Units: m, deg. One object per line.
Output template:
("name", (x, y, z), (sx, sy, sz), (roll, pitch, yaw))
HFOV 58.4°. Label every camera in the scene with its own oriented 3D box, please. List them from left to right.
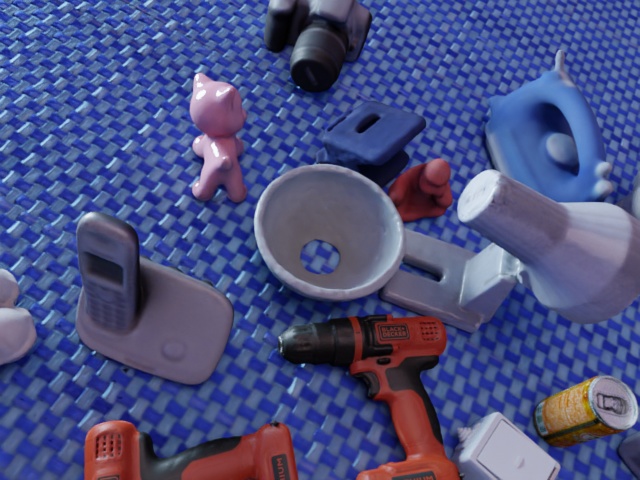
("camera", (-0.009, -0.279, 0.775), (0.143, 0.101, 0.137), (18, 60, -3))

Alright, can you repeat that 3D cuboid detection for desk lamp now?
("desk lamp", (0.193, 0.019, 0.596), (0.203, 0.213, 0.118), (19, 60, -2))

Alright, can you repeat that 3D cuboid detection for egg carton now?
("egg carton", (-0.344, 0.087, 0.518), (0.150, 0.069, 0.107), (-26, 71, -24))

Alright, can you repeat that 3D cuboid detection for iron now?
("iron", (0.314, -0.108, 0.734), (0.119, 0.141, 0.258), (-6, 64, -16))

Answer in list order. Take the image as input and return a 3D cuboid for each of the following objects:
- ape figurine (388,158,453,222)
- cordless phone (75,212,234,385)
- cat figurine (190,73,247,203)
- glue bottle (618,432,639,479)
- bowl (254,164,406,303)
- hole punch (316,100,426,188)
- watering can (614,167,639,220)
("ape figurine", (0.129, -0.065, 0.697), (0.078, 0.092, 0.076), (28, 60, 3))
("cordless phone", (-0.149, 0.052, 0.515), (0.147, 0.185, 0.094), (19, 60, -2))
("cat figurine", (-0.115, -0.124, 0.657), (0.067, 0.117, 0.127), (-3, 63, -14))
("glue bottle", (0.375, 0.213, 0.558), (0.037, 0.173, 0.078), (-30, 72, -25))
("bowl", (0.006, 0.002, 0.642), (0.167, 0.074, 0.167), (6, 61, -10))
("hole punch", (0.062, -0.126, 0.714), (0.101, 0.091, 0.109), (41, 61, 11))
("watering can", (0.455, -0.061, 0.711), (0.101, 0.194, 0.172), (-33, 74, -26))
